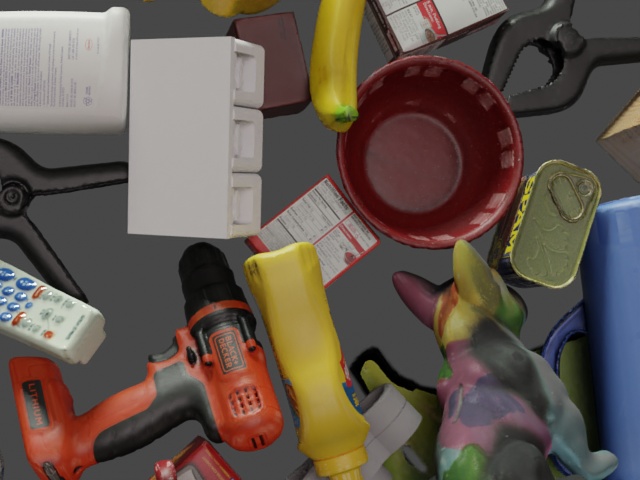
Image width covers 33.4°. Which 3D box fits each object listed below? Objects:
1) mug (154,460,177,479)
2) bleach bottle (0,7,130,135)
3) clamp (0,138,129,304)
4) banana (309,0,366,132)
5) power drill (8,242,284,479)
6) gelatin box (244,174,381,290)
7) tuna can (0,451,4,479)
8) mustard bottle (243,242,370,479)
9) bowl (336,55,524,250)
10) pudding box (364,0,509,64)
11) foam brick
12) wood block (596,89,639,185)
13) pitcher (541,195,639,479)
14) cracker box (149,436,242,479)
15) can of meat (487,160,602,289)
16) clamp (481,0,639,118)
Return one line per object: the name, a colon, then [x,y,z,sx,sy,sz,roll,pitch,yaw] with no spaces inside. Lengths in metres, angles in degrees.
mug: [-0.097,0.211,0.741,0.093,0.081,0.117,-16,86,-11]
bleach bottle: [-0.275,-0.136,0.826,0.250,0.068,0.102,2,83,-9]
clamp: [-0.228,-0.039,0.836,0.171,0.039,0.120,32,76,-7]
banana: [0.020,-0.157,0.855,0.037,0.070,0.198,20,56,-28]
power drill: [-0.135,0.097,0.809,0.187,0.057,0.184,-20,53,-4]
gelatin box: [-0.006,0.001,0.883,0.089,0.030,0.073,-39,92,-12]
tuna can: [-0.282,0.176,0.804,0.086,0.034,0.086,1,84,-12]
mustard bottle: [-0.005,0.100,0.806,0.058,0.096,0.191,-17,86,-4]
bowl: [0.086,-0.070,0.897,0.162,0.055,0.162,1,84,-12]
pudding box: [0.094,-0.213,0.923,0.113,0.039,0.090,-25,88,-15]
foam brick: [-0.043,-0.142,0.880,0.053,0.051,0.078,-11,86,-14]
wood block: [0.358,-0.054,0.935,0.206,0.090,0.090,43,77,-5]
pitcher: [0.274,0.089,0.890,0.149,0.145,0.243,-3,81,-27]
cracker box: [-0.116,0.281,0.809,0.213,0.072,0.164,-41,92,-12]
can of meat: [0.184,-0.009,0.893,0.057,0.084,0.102,19,83,-5]
clamp: [0.211,-0.185,0.945,0.210,0.036,0.164,-34,91,-12]
